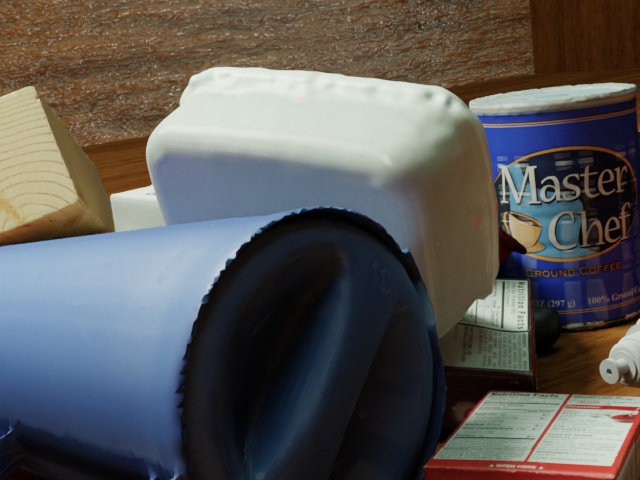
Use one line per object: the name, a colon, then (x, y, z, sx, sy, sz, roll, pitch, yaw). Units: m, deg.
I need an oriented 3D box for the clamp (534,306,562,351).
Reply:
clamp: (0.011, 0.053, 0.627, 0.209, 0.036, 0.165, -15, 22, -28)

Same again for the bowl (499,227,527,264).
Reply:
bowl: (0.036, -0.014, 0.614, 0.162, 0.055, 0.162, 32, 2, -2)

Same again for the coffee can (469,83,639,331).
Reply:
coffee can: (0.152, -0.024, 0.678, 0.103, 0.140, 0.103, -7, 11, 1)

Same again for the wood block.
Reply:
wood block: (-0.217, -0.028, 0.811, 0.090, 0.091, 0.206, -22, -10, -4)

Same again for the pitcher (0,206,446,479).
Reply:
pitcher: (-0.083, 0.060, 0.457, 0.149, 0.145, 0.243, 16, -12, -43)

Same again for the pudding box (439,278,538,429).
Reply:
pudding box: (0.051, 0.053, 0.534, 0.113, 0.039, 0.090, 4, 27, 9)

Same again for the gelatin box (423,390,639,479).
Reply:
gelatin box: (0.091, 0.088, 0.426, 0.073, 0.030, 0.089, -3, 10, 27)

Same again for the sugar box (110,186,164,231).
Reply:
sugar box: (-0.038, -0.024, 0.696, 0.094, 0.048, 0.175, 7, 20, 43)

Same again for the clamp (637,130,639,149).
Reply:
clamp: (0.229, -0.027, 0.706, 0.039, 0.120, 0.172, -38, 39, -14)
